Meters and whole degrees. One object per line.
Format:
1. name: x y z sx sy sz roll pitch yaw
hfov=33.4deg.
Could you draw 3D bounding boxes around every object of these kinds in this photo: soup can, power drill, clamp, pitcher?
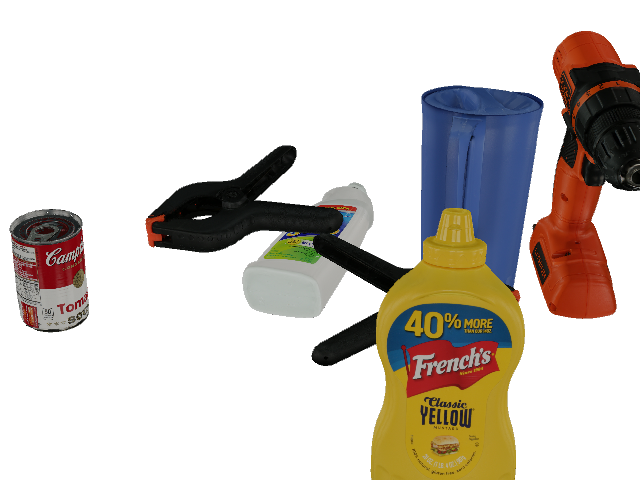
1. soup can: -0.263 0.030 1.040 0.068 0.102 0.068 1 28 -1
2. power drill: 0.199 -0.037 0.779 0.057 0.188 0.184 2 35 0
3. clamp: 0.087 0.065 1.036 0.210 0.036 0.164 7 45 3
4. clamp: -0.075 -0.036 0.965 0.171 0.039 0.120 -9 37 -12
5. pitcher: 0.171 -0.046 1.205 0.149 0.243 0.145 -9 24 -24

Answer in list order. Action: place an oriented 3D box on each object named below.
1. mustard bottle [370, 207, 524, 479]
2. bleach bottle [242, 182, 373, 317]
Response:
1. mustard bottle: 0.084 0.074 0.698 0.096 0.192 0.058 3 13 7
2. bleach bottle: -0.002 -0.002 1.325 0.103 0.068 0.250 7 33 19
